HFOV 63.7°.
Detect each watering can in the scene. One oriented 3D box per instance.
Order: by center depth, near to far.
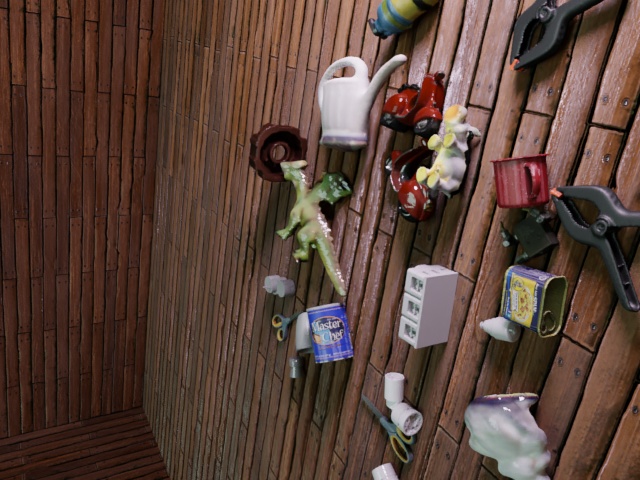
[{"bbox_3d":[0.082,-0.318,1.208,0.350,0.104,0.222,20,111,60],"label":"watering can"}]

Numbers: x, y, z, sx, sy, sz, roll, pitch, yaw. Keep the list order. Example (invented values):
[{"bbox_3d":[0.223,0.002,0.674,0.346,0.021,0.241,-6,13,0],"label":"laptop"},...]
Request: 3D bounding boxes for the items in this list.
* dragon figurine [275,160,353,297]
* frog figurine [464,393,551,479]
[{"bbox_3d":[0.004,-0.069,1.374,0.417,0.122,0.238,48,123,33],"label":"dragon figurine"},{"bbox_3d":[0.319,0.347,0.879,0.136,0.122,0.162,-18,65,37],"label":"frog figurine"}]
